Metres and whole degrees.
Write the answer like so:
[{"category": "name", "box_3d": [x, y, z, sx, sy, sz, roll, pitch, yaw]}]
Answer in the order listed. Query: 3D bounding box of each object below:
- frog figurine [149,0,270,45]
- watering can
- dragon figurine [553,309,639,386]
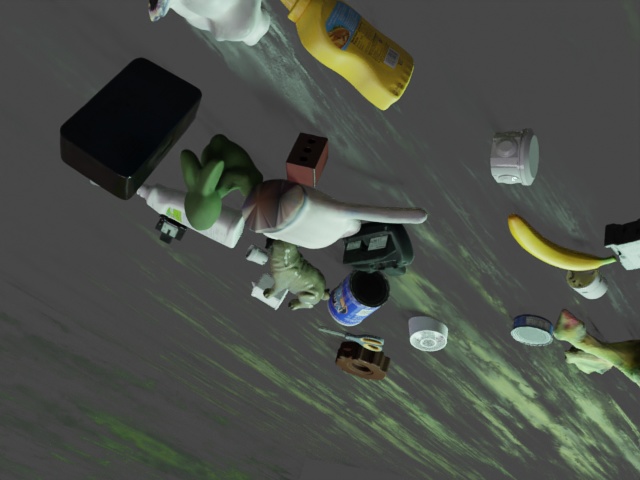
[{"category": "frog figurine", "box_3d": [-0.134, -0.329, 0.678, 0.160, 0.124, 0.135, -2, 154, -37]}, {"category": "watering can", "box_3d": [0.003, -0.049, 0.964, 0.345, 0.105, 0.222, -10, 159, 39]}, {"category": "dragon figurine", "box_3d": [0.659, 0.273, 1.115, 0.406, 0.124, 0.242, 38, 162, -22]}]
